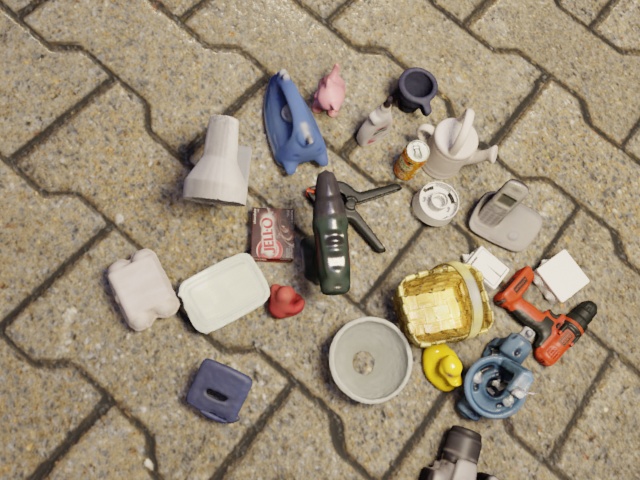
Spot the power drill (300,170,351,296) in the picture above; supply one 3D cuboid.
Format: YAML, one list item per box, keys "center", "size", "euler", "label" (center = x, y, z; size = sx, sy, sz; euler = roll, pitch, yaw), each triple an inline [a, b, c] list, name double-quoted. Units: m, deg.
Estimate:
- center: [0.010, 0.004, 1.127]
  size: [0.076, 0.208, 0.229]
  euler: [-5, 74, -10]
  label: "power drill"

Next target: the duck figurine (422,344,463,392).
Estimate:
- center: [0.254, 0.251, 1.152]
  size: [0.077, 0.086, 0.104]
  euler: [-17, 76, -13]
  label: "duck figurine"

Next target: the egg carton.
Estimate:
- center: [-0.346, 0.097, 1.118]
  size: [0.107, 0.069, 0.150]
  euler: [-27, 79, -15]
  label: "egg carton"

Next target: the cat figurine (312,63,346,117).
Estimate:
- center: [0.025, -0.335, 1.282]
  size: [0.067, 0.117, 0.128]
  euler: [14, 71, -3]
  label: "cat figurine"

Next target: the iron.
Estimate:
- center: [-0.062, -0.280, 1.240]
  size: [0.119, 0.141, 0.258]
  euler: [-17, 76, -13]
  label: "iron"

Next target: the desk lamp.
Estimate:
- center: [-0.198, -0.141, 1.138]
  size: [0.118, 0.213, 0.203]
  euler: [6, 72, -6]
  label: "desk lamp"

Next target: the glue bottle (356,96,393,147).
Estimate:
- center: [0.130, -0.264, 1.247]
  size: [0.078, 0.173, 0.037]
  euler: [-29, 79, -16]
  label: "glue bottle"

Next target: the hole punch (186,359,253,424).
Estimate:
- center: [-0.186, 0.285, 1.072]
  size: [0.108, 0.091, 0.101]
  euler: [24, 71, 0]
  label: "hole punch"

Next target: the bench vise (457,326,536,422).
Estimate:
- center: [0.352, 0.246, 1.097]
  size: [0.121, 0.219, 0.207]
  euler: [21, 71, -1]
  label: "bench vise"

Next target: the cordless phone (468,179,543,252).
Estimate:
- center: [0.414, -0.057, 1.219]
  size: [0.147, 0.185, 0.094]
  euler: [24, 71, 0]
  label: "cordless phone"

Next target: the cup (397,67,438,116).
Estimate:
- center: [0.220, -0.324, 1.320]
  size: [0.092, 0.095, 0.117]
  euler: [-17, 76, -13]
  label: "cup"

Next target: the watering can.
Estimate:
- center: [0.299, -0.214, 1.245]
  size: [0.173, 0.194, 0.101]
  euler: [3, 72, -7]
  label: "watering can"

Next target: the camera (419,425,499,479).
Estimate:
- center: [0.280, 0.435, 1.090]
  size: [0.143, 0.100, 0.137]
  euler: [23, 71, -1]
  label: "camera"

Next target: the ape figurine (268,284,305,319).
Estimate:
- center: [-0.070, 0.117, 1.141]
  size: [0.076, 0.092, 0.078]
  euler: [-37, 81, -17]
  label: "ape figurine"

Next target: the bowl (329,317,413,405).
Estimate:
- center: [0.094, 0.240, 1.137]
  size: [0.167, 0.074, 0.167]
  euler: [3, 73, -8]
  label: "bowl"
